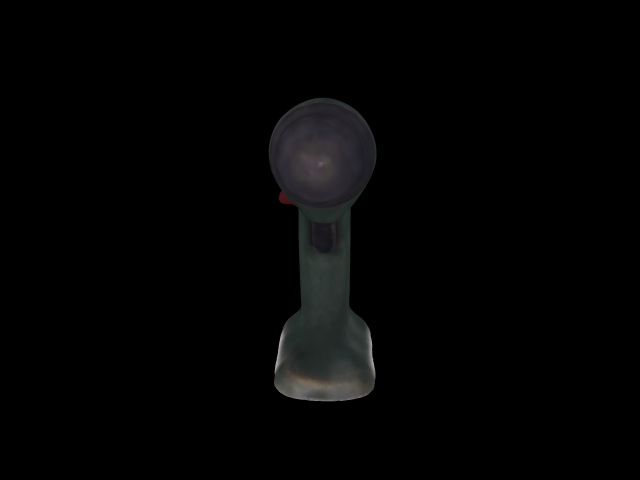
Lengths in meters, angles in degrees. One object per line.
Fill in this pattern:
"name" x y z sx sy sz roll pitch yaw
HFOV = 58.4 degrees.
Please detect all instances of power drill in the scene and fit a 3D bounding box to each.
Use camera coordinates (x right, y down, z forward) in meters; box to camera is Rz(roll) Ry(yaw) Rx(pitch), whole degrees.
"power drill" 0.004 0.001 0.400 0.075 0.208 0.229 0 25 0
